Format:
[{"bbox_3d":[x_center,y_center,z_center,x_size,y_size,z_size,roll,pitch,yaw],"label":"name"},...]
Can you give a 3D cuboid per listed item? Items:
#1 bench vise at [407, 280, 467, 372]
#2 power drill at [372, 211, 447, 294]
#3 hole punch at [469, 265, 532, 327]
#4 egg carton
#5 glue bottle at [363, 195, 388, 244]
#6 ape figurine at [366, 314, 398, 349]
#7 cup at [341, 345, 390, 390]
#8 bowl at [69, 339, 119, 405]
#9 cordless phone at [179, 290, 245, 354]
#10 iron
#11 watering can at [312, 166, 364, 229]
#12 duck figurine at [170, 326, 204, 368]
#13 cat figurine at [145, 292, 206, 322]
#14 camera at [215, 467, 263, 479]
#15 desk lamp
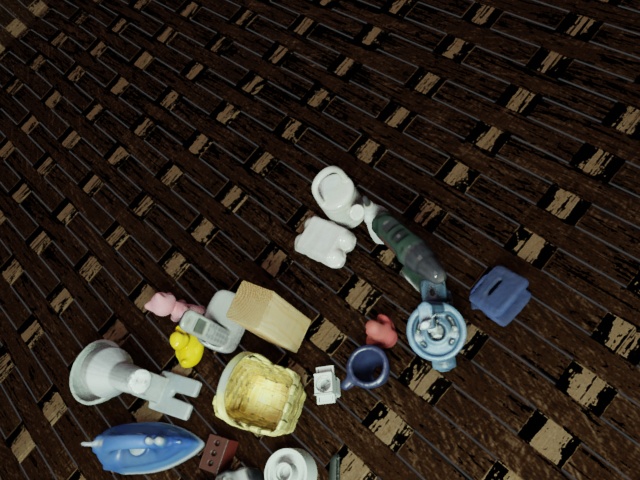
[{"bbox_3d":[0.220,0.150,1.171,0.121,0.220,0.207,-26,59,10],"label":"bench vise"},{"bbox_3d":[0.207,0.041,1.235,0.075,0.209,0.229,-42,57,0],"label":"power drill"},{"bbox_3d":[0.373,0.112,1.201,0.109,0.091,0.100,-48,58,-4],"label":"hole punch"},{"bbox_3d":[0.013,0.005,1.416,0.149,0.070,0.107,23,76,30],"label":"egg carton"},{"bbox_3d":[0.128,-0.057,1.337,0.037,0.174,0.078,5,68,25],"label":"glue bottle"},{"bbox_3d":[0.128,0.200,1.260,0.078,0.092,0.076,-45,57,-2],"label":"ape figurine"},{"bbox_3d":[0.103,0.288,1.226,0.118,0.095,0.091,-40,57,0],"label":"cup"},{"bbox_3d":[-0.558,0.348,1.485,0.167,0.075,0.167,-9,63,19],"label":"bowl"},{"bbox_3d":[-0.254,0.182,1.373,0.093,0.185,0.148,10,70,27],"label":"cordless phone"},{"bbox_3d":[-0.412,0.472,1.324,0.257,0.142,0.118,-11,62,18],"label":"iron"},{"bbox_3d":[0.046,-0.108,1.383,0.172,0.195,0.101,21,75,29],"label":"watering can"},{"bbox_3d":[-0.341,0.263,1.429,0.077,0.086,0.104,-15,61,16],"label":"duck figurine"},{"bbox_3d":[-0.378,0.172,1.470,0.127,0.118,0.067,10,70,26],"label":"cat figurine"},{"bbox_3d":[-0.187,0.567,1.209,0.143,0.101,0.136,-30,58,7],"label":"camera"},{"bbox_3d":[-0.425,0.335,1.354,0.202,0.214,0.118,8,69,26],"label":"desk lamp"}]
